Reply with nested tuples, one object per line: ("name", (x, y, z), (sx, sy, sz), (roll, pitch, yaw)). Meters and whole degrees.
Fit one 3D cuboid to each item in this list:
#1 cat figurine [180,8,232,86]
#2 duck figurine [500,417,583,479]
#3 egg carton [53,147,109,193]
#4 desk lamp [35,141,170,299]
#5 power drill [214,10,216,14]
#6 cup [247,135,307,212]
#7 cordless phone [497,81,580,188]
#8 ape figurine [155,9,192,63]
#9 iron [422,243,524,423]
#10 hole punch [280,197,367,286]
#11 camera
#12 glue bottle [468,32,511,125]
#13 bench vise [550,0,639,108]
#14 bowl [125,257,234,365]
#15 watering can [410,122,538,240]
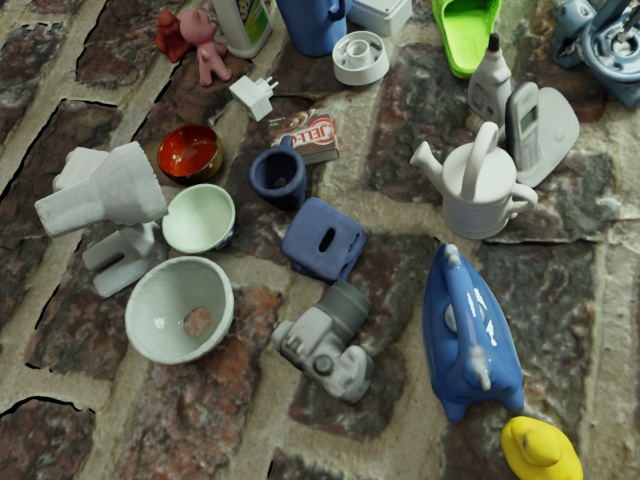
("cat figurine", (-0.222, -0.375, 1.077), (0.067, 0.118, 0.127), (-19, 62, 4))
("duck figurine", (0.265, 0.253, 0.680), (0.077, 0.086, 0.104), (-42, 63, -9))
("egg carton", (-0.392, -0.104, 1.011), (0.150, 0.069, 0.107), (12, 68, 18))
("desk lamp", (-0.311, -0.030, 0.875), (0.203, 0.214, 0.117), (-33, 62, -4))
("power drill", (-0.197, -0.539, 1.099), (0.075, 0.209, 0.230), (12, 68, 18))
("cup", (-0.057, -0.099, 0.918), (0.091, 0.095, 0.118), (7, 66, 16))
("cordless phone", (0.311, -0.174, 0.820), (0.094, 0.185, 0.148), (36, 77, 25))
("ape figurine", (-0.290, -0.409, 1.123), (0.077, 0.092, 0.076), (-7, 63, 10))
("iron", (0.185, 0.094, 0.743), (0.118, 0.142, 0.258), (-12, 63, 7))
("hole punch", (0.008, 0.003, 0.856), (0.100, 0.091, 0.109), (21, 71, 21))
("camera", (0.020, 0.130, 0.786), (0.142, 0.101, 0.137), (33, 76, 25))
("glue bottle", (0.262, -0.249, 0.874), (0.037, 0.173, 0.078), (-34, 62, -5))
("bench vise", (0.418, -0.316, 0.845), (0.206, 0.220, 0.121), (36, 77, 25))
("bowl", (-0.199, 0.113, 0.859), (0.167, 0.075, 0.167), (-5, 64, 10))
("watering can", (0.211, -0.086, 0.795), (0.172, 0.194, 0.101), (1, 65, 13))
